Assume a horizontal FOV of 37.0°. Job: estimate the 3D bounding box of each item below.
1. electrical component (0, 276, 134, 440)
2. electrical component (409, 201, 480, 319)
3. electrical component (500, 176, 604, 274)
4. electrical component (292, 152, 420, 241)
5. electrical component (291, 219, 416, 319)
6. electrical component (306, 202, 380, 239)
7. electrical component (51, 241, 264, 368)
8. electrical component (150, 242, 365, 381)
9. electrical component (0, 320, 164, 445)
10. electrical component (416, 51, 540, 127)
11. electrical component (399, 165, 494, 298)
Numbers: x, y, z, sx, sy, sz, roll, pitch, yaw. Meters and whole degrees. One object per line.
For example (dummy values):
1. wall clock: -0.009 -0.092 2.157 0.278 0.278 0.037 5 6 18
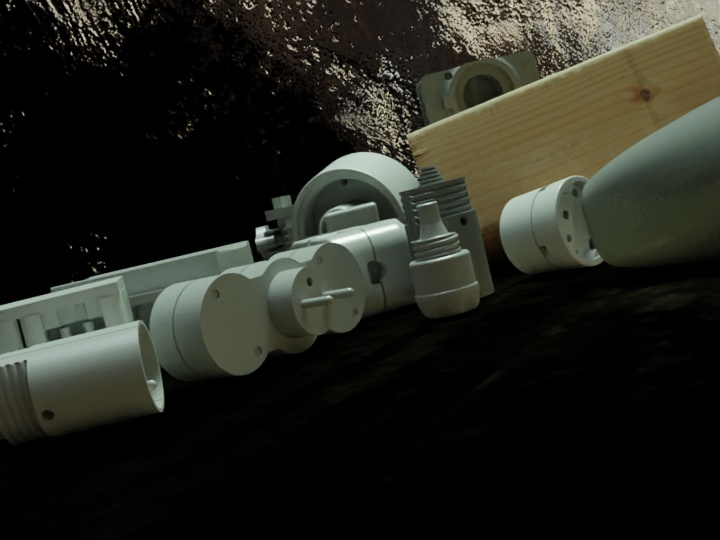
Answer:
1. electrical component: -0.189 0.052 0.551 0.150 0.061 0.089 -14 4 -10
2. electrical component: 0.043 -0.006 0.582 0.035 0.061 0.035 -13 4 1
3. electrical component: 0.119 -0.026 0.659 0.055 0.055 0.047 -17 2 -42
4. electrical component: -0.003 -0.037 0.869 0.108 0.108 0.060 -12 11 24
5. electrical component: 0.000 0.000 0.693 0.059 0.053 0.095 -15 4 -20
6. electrical component: -0.018 -0.011 0.811 0.077 0.065 0.047 -14 4 2
7. electrical component: -0.125 0.027 0.677 0.121 0.063 0.079 -12 4 22
8. electrical component: -0.038 0.019 0.573 0.074 0.052 0.138 -10 5 36
9. electrical component: -0.135 0.053 0.490 0.081 0.043 0.043 -13 4 -2
10. electrical component: 0.105 -0.086 0.843 0.089 0.150 0.061 -14 3 0
11. electrical component: 0.049 -0.022 0.636 0.043 0.081 0.043 -14 4 1
